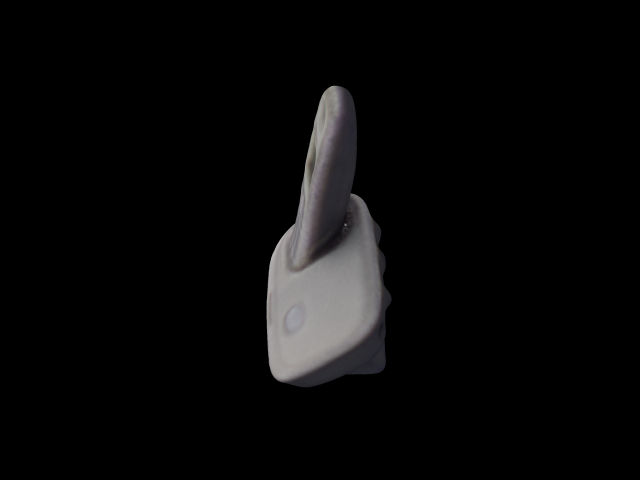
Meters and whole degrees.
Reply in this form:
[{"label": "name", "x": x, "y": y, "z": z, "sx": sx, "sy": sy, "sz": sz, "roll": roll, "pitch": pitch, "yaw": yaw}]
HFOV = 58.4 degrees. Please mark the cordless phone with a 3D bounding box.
[{"label": "cordless phone", "x": 0.004, "y": 0.001, "z": 0.400, "sx": 0.094, "sy": 0.185, "sz": 0.147, "roll": -4, "pitch": 46, "yaw": -4}]
